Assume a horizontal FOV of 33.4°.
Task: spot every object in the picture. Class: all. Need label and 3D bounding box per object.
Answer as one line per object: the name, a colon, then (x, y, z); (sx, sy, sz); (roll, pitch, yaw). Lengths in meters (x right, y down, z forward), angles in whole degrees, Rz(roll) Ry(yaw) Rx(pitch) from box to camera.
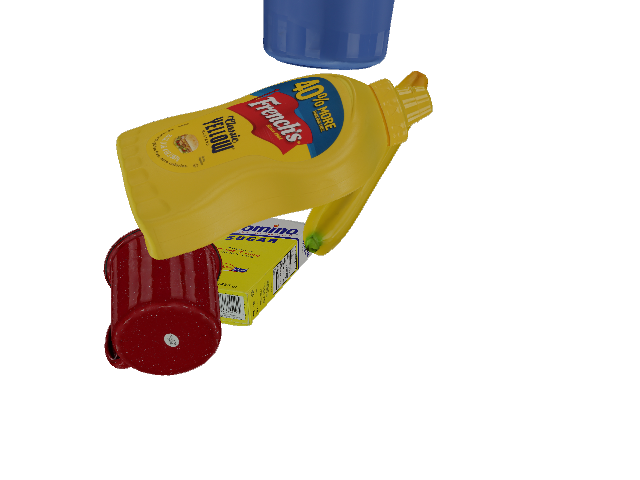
mustard bottle: (-0.024, -0.056, 0.651); (0.191, 0.058, 0.096); (-18, 42, -4)
banana: (0.035, -0.057, 0.902); (0.037, 0.197, 0.070); (36, -24, -12)
mug: (-0.127, 0.055, 0.820); (0.117, 0.081, 0.093); (-39, -53, 23)
pitcher: (0.018, -0.267, 0.882); (0.145, 0.243, 0.149); (8, 19, 9)
sugar box: (-0.082, 0.027, 1.134); (0.093, 0.048, 0.176); (9, 29, 18)
